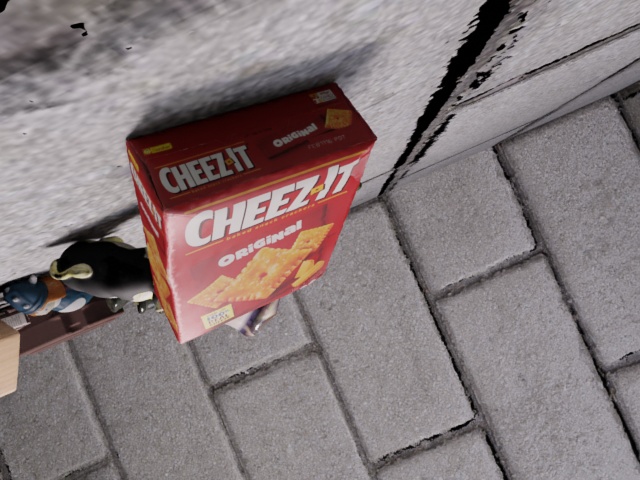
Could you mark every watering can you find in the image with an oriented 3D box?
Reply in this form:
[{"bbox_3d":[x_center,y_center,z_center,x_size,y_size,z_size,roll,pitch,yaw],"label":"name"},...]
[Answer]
[{"bbox_3d":[-0.178,0.072,0.845,0.105,0.224,0.343,-62,-174,-20],"label":"watering can"}]

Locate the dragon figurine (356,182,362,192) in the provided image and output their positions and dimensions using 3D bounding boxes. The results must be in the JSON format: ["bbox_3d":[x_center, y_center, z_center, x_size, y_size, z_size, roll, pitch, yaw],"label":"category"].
[{"bbox_3d":[0.004,-0.063,1.248,0.242,0.122,0.411,-32,179,9],"label":"dragon figurine"}]
